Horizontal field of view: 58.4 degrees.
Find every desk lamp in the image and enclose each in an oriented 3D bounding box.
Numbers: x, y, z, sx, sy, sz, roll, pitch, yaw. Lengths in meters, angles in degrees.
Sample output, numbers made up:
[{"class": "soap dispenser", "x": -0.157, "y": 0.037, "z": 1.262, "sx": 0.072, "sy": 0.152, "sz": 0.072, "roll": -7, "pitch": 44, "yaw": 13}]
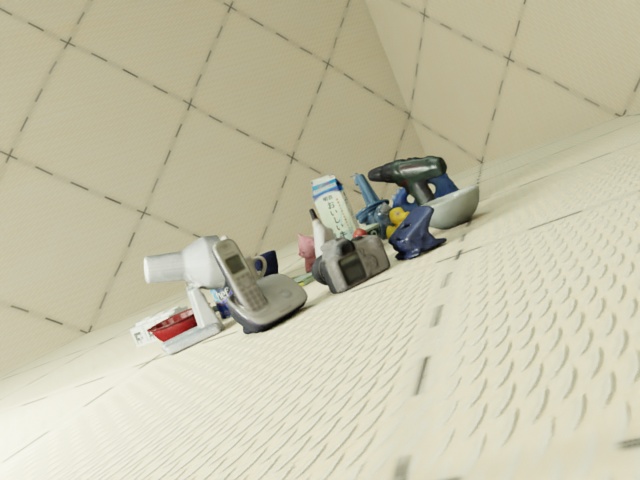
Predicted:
[{"class": "desk lamp", "x": -0.285, "y": 0.113, "z": 1.263, "sx": 0.204, "sy": 0.213, "sz": 0.117, "roll": -24, "pitch": 4, "yaw": -23}]

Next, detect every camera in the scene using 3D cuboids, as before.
[{"class": "camera", "x": 0.047, "y": 0.042, "z": 1.189, "sx": 0.143, "sy": 0.101, "sz": 0.136, "roll": -25, "pitch": 4, "yaw": -28}]

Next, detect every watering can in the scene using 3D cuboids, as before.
[{"class": "watering can", "x": -0.238, "y": 0.082, "z": 1.578, "sx": 0.173, "sy": 0.194, "sz": 0.100, "roll": -24, "pitch": 4, "yaw": -24}]

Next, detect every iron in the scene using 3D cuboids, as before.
[{"class": "iron", "x": 0.299, "y": -0.122, "z": 1.718, "sx": 0.257, "sy": 0.141, "sz": 0.119, "roll": -20, "pitch": 5, "yaw": 29}]

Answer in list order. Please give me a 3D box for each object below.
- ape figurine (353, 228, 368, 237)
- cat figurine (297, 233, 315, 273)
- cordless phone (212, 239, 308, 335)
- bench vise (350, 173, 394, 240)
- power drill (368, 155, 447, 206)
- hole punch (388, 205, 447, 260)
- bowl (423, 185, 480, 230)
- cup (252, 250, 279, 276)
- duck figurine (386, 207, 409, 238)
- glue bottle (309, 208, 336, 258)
[{"class": "ape figurine", "x": 0.099, "y": 0.019, "z": 1.283, "sx": 0.078, "sy": 0.092, "sz": 0.076, "roll": -22, "pitch": 4, "yaw": 4}, {"class": "cat figurine", "x": -0.032, "y": 0.030, "z": 1.695, "sx": 0.067, "sy": 0.118, "sz": 0.128, "roll": -23, "pitch": 4, "yaw": -2}, {"class": "cordless phone", "x": -0.118, "y": 0.072, "z": 1.087, "sx": 0.094, "sy": 0.185, "sz": 0.148, "roll": -18, "pitch": 6, "yaw": 45}, {"class": "bench vise", "x": 0.173, "y": -0.115, "z": 1.756, "sx": 0.122, "sy": 0.220, "sz": 0.207, "roll": -25, "pitch": 5, "yaw": -29}, {"class": "power drill", "x": 0.261, "y": -0.134, "z": 1.608, "sx": 0.229, "sy": 0.208, "sz": 0.076, "roll": -20, "pitch": 5, "yaw": 33}, {"class": "hole punch", "x": 0.196, "y": -0.015, "z": 1.206, "sx": 0.101, "sy": 0.091, "sz": 0.108, "roll": -24, "pitch": 4, "yaw": -17}, {"class": "bowl", "x": 0.317, "y": -0.070, "z": 1.395, "sx": 0.167, "sy": 0.075, "sz": 0.167, "roll": -22, "pitch": 4, "yaw": 2}, {"class": "cup", "x": -0.168, "y": 0.091, "z": 1.791, "sx": 0.091, "sy": 0.095, "sz": 0.118, "roll": -22, "pitch": 4, "yaw": 7}, {"class": "duck figurine", "x": 0.216, "y": -0.046, "z": 1.564, "sx": 0.078, "sy": 0.086, "sz": 0.104, "roll": -25, "pitch": 5, "yaw": -36}, {"class": "glue bottle", "x": 0.013, "y": 0.005, "z": 1.363, "sx": 0.078, "sy": 0.173, "sz": 0.037, "roll": -26, "pitch": 6, "yaw": -42}]
